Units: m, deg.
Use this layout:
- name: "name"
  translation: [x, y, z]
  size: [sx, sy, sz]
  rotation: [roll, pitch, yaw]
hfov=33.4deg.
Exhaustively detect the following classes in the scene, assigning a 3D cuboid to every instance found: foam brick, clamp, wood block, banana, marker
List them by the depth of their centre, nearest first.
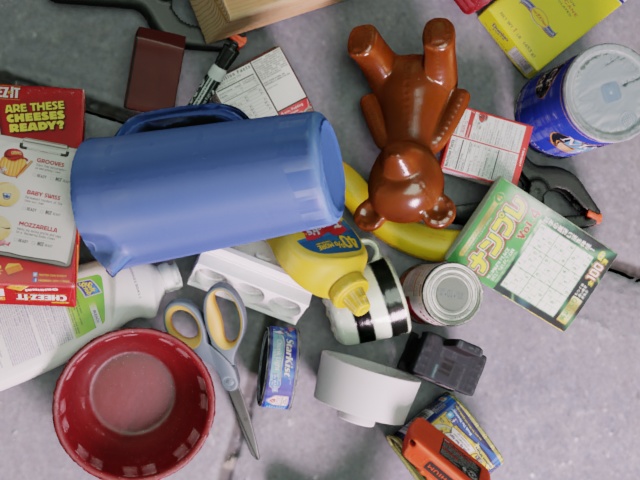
- name: "foam brick"
  translation: [-0.170, -0.174, 1.102]
  size: [0.051, 0.053, 0.078]
  rotation: [10, 113, -9]
- name: "marker"
  translation: [-0.119, -0.154, 1.109]
  size: [0.020, 0.020, 0.121]
  rotation: [32, 108, -8]
- name: "wood block"
  translation: [-0.030, -0.286, 1.110]
  size: [0.205, 0.090, 0.091]
  rotation: [-22, 92, -22]
- name: "clamp"
  translation: [-0.162, -0.277, 1.130]
  size: [0.210, 0.036, 0.164]
  rotation: [29, 83, -10]
- name: "banana"
  translation: [0.095, -0.022, 1.163]
  size: [0.197, 0.037, 0.069]
  rotation: [20, 87, -5]
- name: "clamp"
  translation: [0.235, -0.063, 1.193]
  size: [0.171, 0.039, 0.120]
  rotation: [14, 90, -7]

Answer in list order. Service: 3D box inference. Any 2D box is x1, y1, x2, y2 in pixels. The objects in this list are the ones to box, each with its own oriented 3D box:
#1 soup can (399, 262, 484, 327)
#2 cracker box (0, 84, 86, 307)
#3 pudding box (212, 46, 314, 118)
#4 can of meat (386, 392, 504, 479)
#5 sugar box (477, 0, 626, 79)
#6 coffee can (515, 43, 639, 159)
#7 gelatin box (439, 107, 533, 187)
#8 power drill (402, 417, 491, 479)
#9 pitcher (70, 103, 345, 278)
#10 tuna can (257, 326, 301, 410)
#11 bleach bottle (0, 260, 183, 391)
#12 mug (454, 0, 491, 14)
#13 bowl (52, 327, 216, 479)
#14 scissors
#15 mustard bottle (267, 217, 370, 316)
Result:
- name: "soup can"
  translation: [0.126, 0.057, 1.133]
  size: [0.068, 0.102, 0.068]
  rotation: [1, 87, -11]
- name: "cracker box"
  translation: [-0.316, -0.044, 1.044]
  size: [0.164, 0.072, 0.213]
  rotation: [2, 67, -11]
- name: "pudding box"
  translation: [-0.057, -0.138, 1.142]
  size: [0.090, 0.039, 0.113]
  rotation: [-28, 90, -8]
- name: "can of meat"
  translation: [0.135, 0.227, 1.149]
  size: [0.084, 0.057, 0.102]
  rotation: [-37, 94, -12]
- name: "sugar box"
  translation: [0.275, -0.272, 1.206]
  size: [0.176, 0.048, 0.093]
  rotation: [-39, 92, -9]
- name: "coffee can"
  translation: [0.284, -0.147, 1.153]
  size: [0.102, 0.140, 0.103]
  rotation: [1, 87, -11]
- name: "gelatin box"
  translation: [0.178, -0.099, 1.161]
  size: [0.089, 0.030, 0.073]
  rotation: [16, 84, 0]
- name: "power drill"
  translation: [0.070, 0.273, 1.100]
  size: [0.184, 0.057, 0.188]
  rotation: [37, 113, -1]
- name: "pitcher"
  translation: [-0.103, -0.060, 1.022]
  size: [0.243, 0.145, 0.149]
  rotation: [-9, 98, 14]
- name: "tuna can"
  translation: [-0.043, 0.132, 1.106]
  size: [0.033, 0.086, 0.086]
  rotation: [7, 86, -8]
- name: "bleach bottle"
  translation: [-0.260, 0.083, 1.082]
  size: [0.250, 0.068, 0.102]
  rotation: [-19, 93, -13]
- name: "mug"
  translation: [0.174, -0.308, 1.176]
  size: [0.081, 0.093, 0.117]
  rotation: [51, 44, -9]
- name: "bowl"
  translation: [-0.189, 0.163, 1.086]
  size: [0.162, 0.055, 0.162]
  rotation: [-1, 97, -12]
- name: "scissors"
  translation: [-0.112, 0.138, 1.112]
  size: [0.096, 0.016, 0.202]
  rotation: [3, 110, 10]
- name: "mustard bottle"
  translation: [-0.007, 0.001, 1.080]
  size: [0.096, 0.058, 0.192]
  rotation: [-5, 49, -42]
